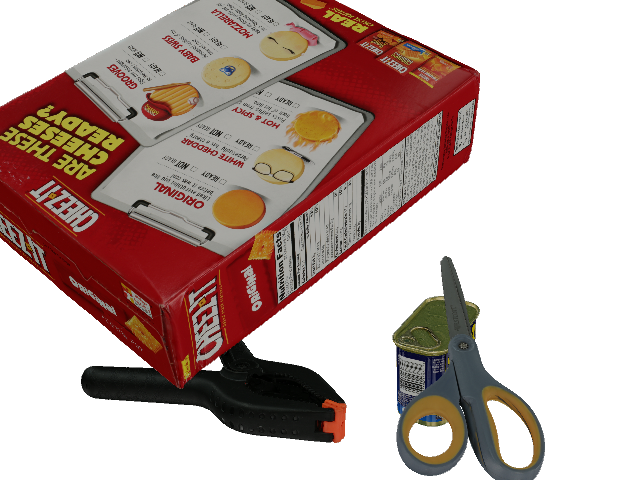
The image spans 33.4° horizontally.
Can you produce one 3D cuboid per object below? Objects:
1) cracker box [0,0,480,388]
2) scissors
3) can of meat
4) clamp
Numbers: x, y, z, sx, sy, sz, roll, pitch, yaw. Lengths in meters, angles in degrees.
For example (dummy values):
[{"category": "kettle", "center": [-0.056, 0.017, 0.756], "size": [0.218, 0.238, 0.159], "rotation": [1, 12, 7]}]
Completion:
[{"category": "cracker box", "center": [-0.048, -0.046, 0.550], "size": [0.164, 0.072, 0.213], "rotation": [34, 56, 30]}, {"category": "scissors", "center": [0.076, 0.081, 0.689], "size": [0.096, 0.016, 0.202], "rotation": [-11, 40, -12]}, {"category": "can of meat", "center": [0.109, 0.114, 1.005], "size": [0.058, 0.084, 0.101], "rotation": [11, 28, 26]}, {"category": "clamp", "center": [-0.062, 0.112, 0.858], "size": [0.210, 0.036, 0.164], "rotation": [11, 20, 29]}]
